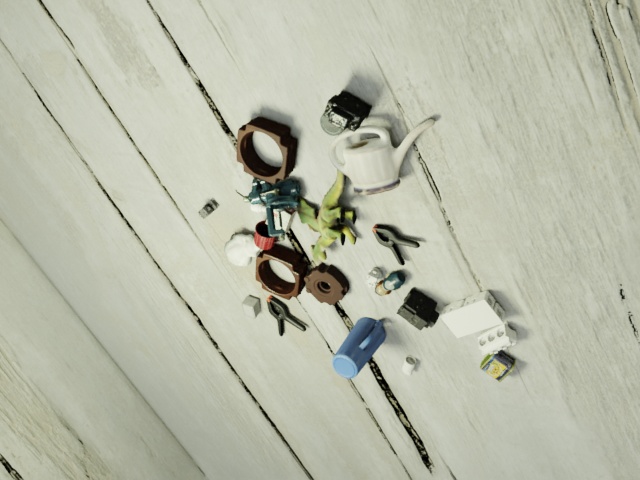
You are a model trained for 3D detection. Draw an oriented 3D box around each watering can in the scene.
[{"bbox_3d":[0.195,-0.252,1.586,0.346,0.106,0.220,-5,118,24],"label":"watering can"}]

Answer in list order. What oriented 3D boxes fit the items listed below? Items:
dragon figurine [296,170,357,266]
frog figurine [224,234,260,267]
[{"bbox_3d":[0.006,-0.091,1.818,0.243,0.124,0.403,12,117,34],"label":"dragon figurine"},{"bbox_3d":[-0.304,0.041,2.075,0.159,0.124,0.136,3,104,43],"label":"frog figurine"}]
